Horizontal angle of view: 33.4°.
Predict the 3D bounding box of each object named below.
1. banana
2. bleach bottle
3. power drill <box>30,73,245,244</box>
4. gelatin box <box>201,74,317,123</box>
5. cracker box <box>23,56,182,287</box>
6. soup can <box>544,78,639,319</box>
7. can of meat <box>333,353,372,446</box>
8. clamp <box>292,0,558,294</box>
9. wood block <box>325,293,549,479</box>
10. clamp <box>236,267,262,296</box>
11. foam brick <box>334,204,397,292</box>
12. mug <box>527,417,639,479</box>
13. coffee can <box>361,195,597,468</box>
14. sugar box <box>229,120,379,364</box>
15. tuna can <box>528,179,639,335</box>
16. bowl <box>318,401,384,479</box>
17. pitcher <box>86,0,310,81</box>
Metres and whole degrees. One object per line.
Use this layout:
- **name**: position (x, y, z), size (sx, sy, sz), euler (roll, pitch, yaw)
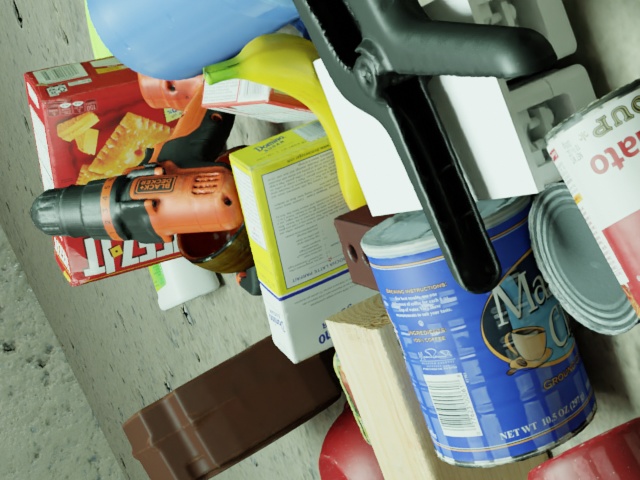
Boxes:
- **banana**: position (0.002, -0.085, 0.729), size (0.197, 0.070, 0.037), euler (40, -155, -46)
- **bleach bottle**: position (-0.199, -0.045, 1.276), size (0.251, 0.068, 0.103), euler (68, 158, 1)
- **power drill**: position (-0.136, -0.077, 0.890), size (0.057, 0.184, 0.187), euler (70, -156, -49)
- **gelatin box**: position (-0.034, -0.108, 0.786), size (0.089, 0.073, 0.030), euler (5, 89, 51)
- **cracker box**: position (-0.188, -0.073, 1.050), size (0.072, 0.164, 0.214), euler (-130, 32, -48)
- **soup can**: position (0.154, -0.017, 0.480), size (0.102, 0.068, 0.069), euler (63, 158, 8)
- **can of meat**: position (0.059, 0.123, 0.860), size (0.102, 0.057, 0.084), euler (68, 161, -3)
- **clamp**: position (0.041, -0.080, 0.549), size (0.210, 0.036, 0.164), euler (50, 154, 39)
- **wood block**: position (0.092, 0.135, 0.750), size (0.090, 0.090, 0.206), euler (1, 114, 67)
- **clamp**: position (-0.060, 0.013, 1.034), size (0.171, 0.039, 0.120), euler (94, 162, -59)
- **foam brick**: position (0.054, 0.003, 0.753), size (0.078, 0.051, 0.053), euler (13, 124, 64)
- **mug**: position (0.176, 0.144, 0.586), size (0.117, 0.093, 0.081), euler (-39, 68, 36)
- **coffee can**: position (0.095, 0.049, 0.636), size (0.103, 0.102, 0.140), euler (5, 117, 66)
- **sugar box**: position (-0.006, 0.001, 0.833), size (0.048, 0.093, 0.176), euler (40, 146, 51)
- **tuna can**: position (0.150, 0.004, 0.557), size (0.086, 0.033, 0.086), euler (49, 153, 36)
- **bowl**: position (0.045, 0.231, 1.005), size (0.162, 0.055, 0.162), euler (49, 153, 35)
- **pitcher**: position (-0.060, -0.186, 0.745), size (0.243, 0.149, 0.145), euler (1, 98, 63)
